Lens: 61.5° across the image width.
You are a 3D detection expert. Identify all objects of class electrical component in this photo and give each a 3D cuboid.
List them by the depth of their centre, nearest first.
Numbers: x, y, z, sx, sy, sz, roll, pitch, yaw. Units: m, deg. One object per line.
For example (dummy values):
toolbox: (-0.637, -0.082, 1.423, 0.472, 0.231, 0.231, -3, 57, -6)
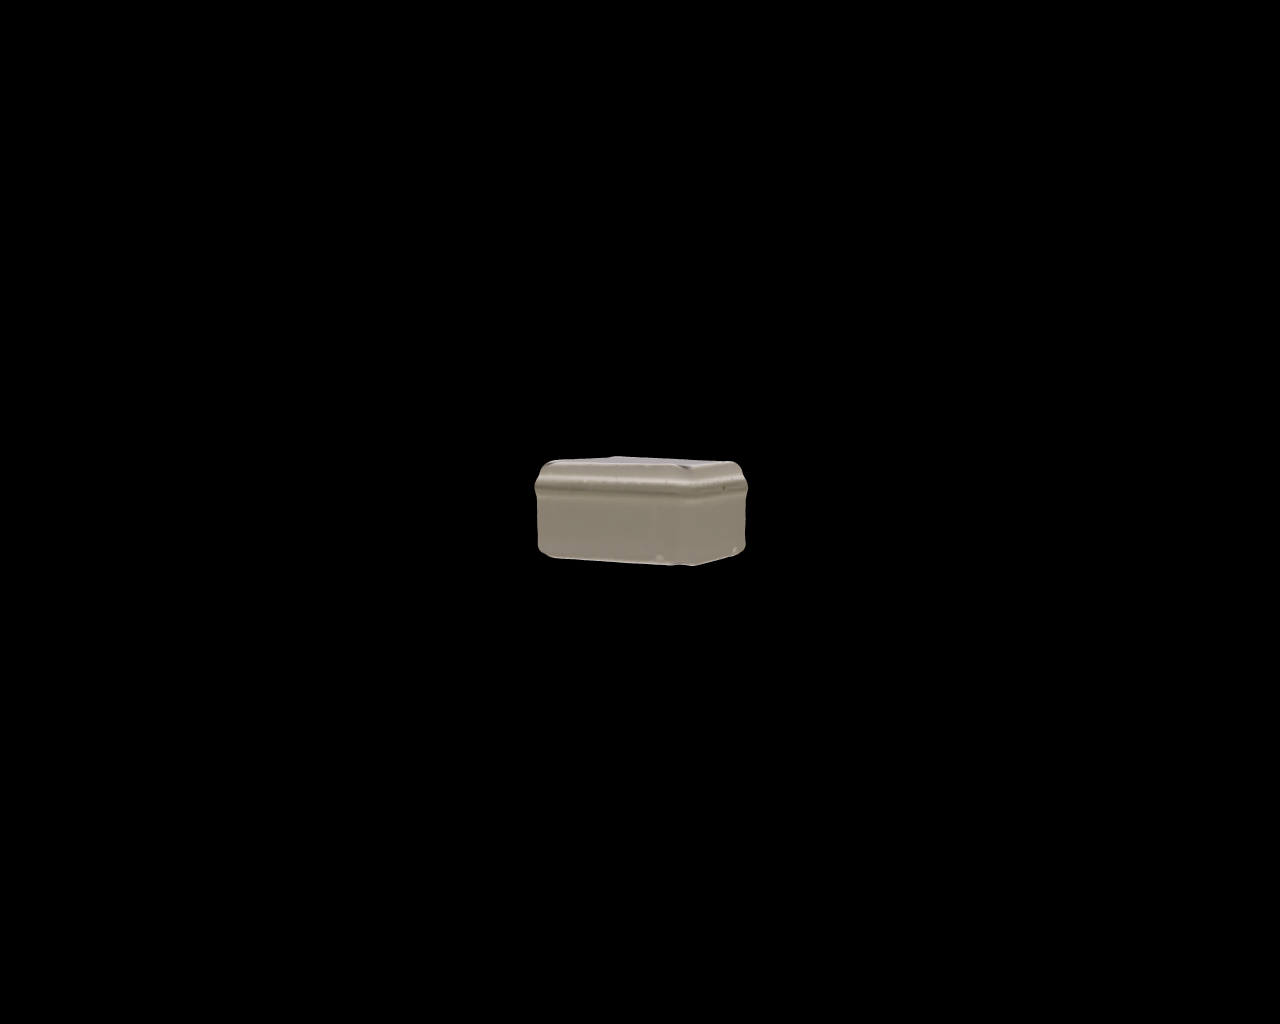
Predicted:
electrical component: (0.001, -0.003, 0.650, 0.113, 0.057, 0.078, 4, 7, 33)
